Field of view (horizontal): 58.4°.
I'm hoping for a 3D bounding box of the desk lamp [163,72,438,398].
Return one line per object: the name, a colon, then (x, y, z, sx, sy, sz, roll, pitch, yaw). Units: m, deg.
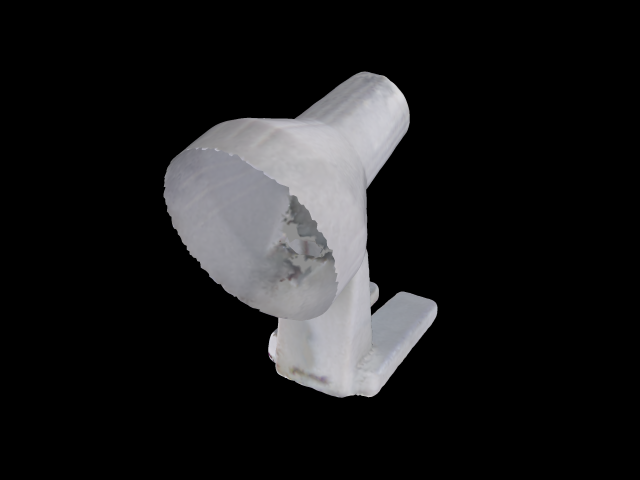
desk lamp: (0.004, 0.001, 0.400, 0.117, 0.214, 0.204, 16, 31, 28)
